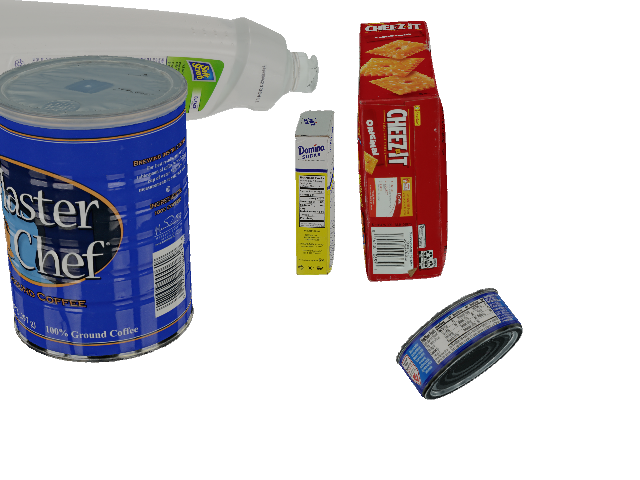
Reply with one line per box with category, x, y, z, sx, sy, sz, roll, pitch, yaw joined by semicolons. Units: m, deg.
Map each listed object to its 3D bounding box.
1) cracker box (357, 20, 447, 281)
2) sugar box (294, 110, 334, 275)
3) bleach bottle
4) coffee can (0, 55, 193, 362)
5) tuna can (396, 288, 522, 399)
cracker box;0.071;-0.086;0.944;0.072;0.164;0.213;-2;27;5
sugar box;-0.007;-0.056;1.258;0.048;0.176;0.093;-1;24;5
bleach bottle;-0.128;-0.125;0.805;0.250;0.068;0.103;0;-39;-16
coffee can;-0.122;-0.019;0.585;0.103;0.140;0.103;1;26;-1
tuna can;0.097;0.073;0.737;0.086;0.034;0.086;-29;-23;-14
